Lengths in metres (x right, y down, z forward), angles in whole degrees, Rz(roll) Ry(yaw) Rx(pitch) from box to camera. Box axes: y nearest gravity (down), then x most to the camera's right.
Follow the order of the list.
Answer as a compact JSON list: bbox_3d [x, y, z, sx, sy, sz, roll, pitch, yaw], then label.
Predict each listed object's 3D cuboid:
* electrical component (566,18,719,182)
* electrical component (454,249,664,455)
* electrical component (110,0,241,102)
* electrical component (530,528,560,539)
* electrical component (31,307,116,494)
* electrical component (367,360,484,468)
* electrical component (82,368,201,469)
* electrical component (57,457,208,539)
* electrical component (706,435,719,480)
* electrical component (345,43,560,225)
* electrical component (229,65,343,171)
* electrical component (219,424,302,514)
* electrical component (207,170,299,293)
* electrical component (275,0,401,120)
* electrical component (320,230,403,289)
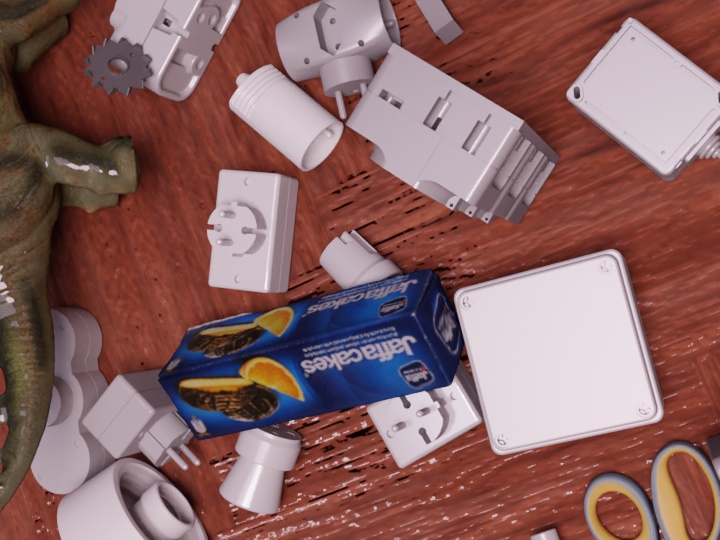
[{"bbox_3d":[0.186,-0.099,0.667,0.096,0.061,0.061,42,102,15],"label":"electrical component"},{"bbox_3d":[0.128,0.052,0.687,0.109,0.056,0.108,-16,84,18],"label":"electrical component"},{"bbox_3d":[-0.138,-0.180,0.782,0.059,0.054,0.095,33,99,16],"label":"electrical component"},{"bbox_3d":[0.129,0.198,0.692,0.048,0.048,0.062,-23,75,17],"label":"electrical component"},{"bbox_3d":[-0.227,0.096,0.797,0.052,0.074,0.138,-9,86,18],"label":"electrical component"},{"bbox_3d":[0.041,0.095,0.705,0.066,0.077,0.047,-33,79,15],"label":"electrical component"},{"bbox_3d":[-0.145,0.114,0.773,0.077,0.066,0.047,43,102,15],"label":"electrical component"},{"bbox_3d":[-0.151,0.182,0.755,0.060,0.108,0.108,-40,77,8],"label":"electrical component"},{"bbox_3d":[0.242,0.126,0.618,0.057,0.113,0.078,-24,82,14],"label":"electrical component"},{"bbox_3d":[0.060,-0.075,0.662,0.089,0.150,0.061,34,98,16],"label":"electrical component"},{"bbox_3d":[-0.056,-0.111,0.758,0.081,0.043,0.043,41,101,15],"label":"electrical component"},{"bbox_3d":[-0.069,0.137,0.759,0.045,0.045,0.055,21,94,18],"label":"electrical component"},{"bbox_3d":[-0.081,-0.027,0.749,0.047,0.076,0.083,6,91,18],"label":"electrical component"},{"bbox_3d":[-0.011,-0.145,0.744,0.077,0.043,0.079,-14,84,18],"label":"electrical component"},{"bbox_3d":[0.000,0.000,0.740,0.046,0.040,0.040,45,103,20],"label":"electrical component"}]
